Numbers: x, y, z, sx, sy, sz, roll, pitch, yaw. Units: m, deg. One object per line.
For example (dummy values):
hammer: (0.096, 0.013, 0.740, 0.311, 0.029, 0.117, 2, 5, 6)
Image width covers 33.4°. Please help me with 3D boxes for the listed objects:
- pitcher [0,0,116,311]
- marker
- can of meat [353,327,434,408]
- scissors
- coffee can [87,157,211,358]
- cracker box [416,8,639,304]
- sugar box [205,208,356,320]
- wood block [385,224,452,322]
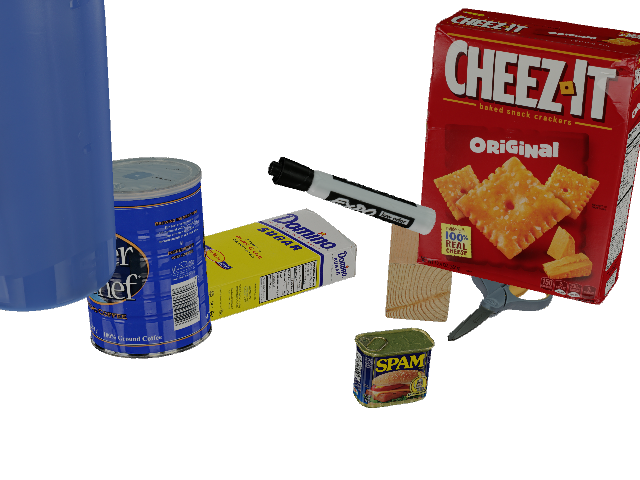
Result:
pitcher: (-0.205, -0.076, 0.690, 0.149, 0.243, 0.145, -4, 26, -7)
marker: (0.021, -0.030, 0.716, 0.121, 0.020, 0.020, 18, -6, -20)
can of meat: (0.094, 0.168, 1.402, 0.102, 0.084, 0.057, -5, 25, -19)
scissors: (0.160, 0.056, 1.077, 0.201, 0.016, 0.096, -11, 37, -44)
coffee can: (-0.144, 0.012, 0.877, 0.103, 0.140, 0.103, -2, 19, 0)
cracker box: (0.170, -0.068, 0.871, 0.164, 0.214, 0.072, 14, 29, 24)
sugar box: (-0.061, 0.022, 1.056, 0.175, 0.048, 0.093, -19, 37, -28)
wood block: (0.148, 0.033, 1.597, 0.091, 0.090, 0.206, 4, 24, 4)
